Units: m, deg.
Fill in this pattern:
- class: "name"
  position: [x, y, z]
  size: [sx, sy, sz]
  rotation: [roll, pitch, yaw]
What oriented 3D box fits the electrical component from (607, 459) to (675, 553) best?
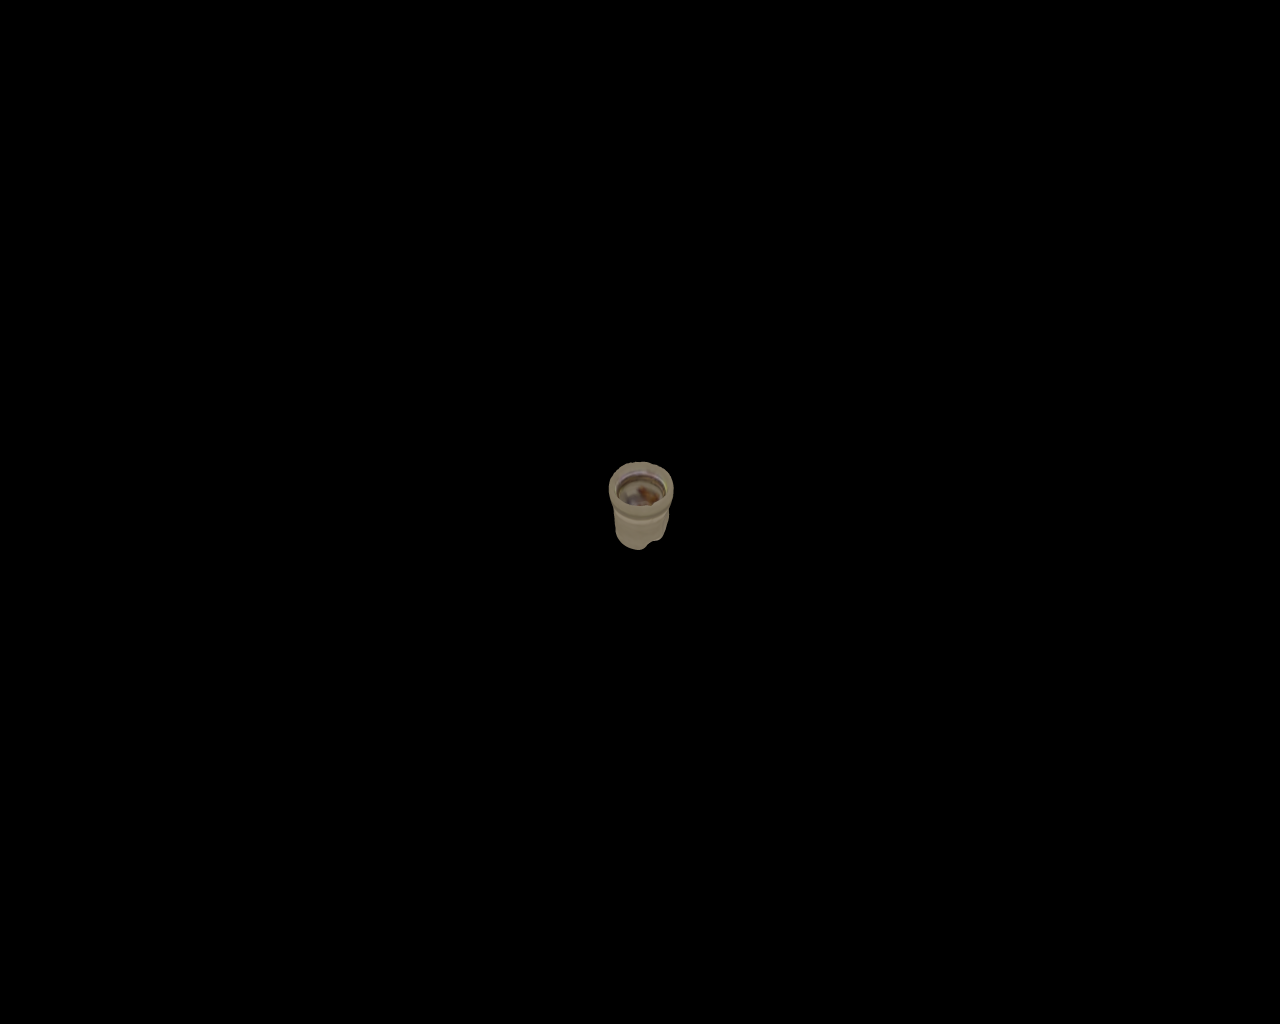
- class: "electrical component"
  position: [0.001, -0.003, 0.650]
  size: [0.040, 0.040, 0.046]
  rotation: [0, -41, 0]
